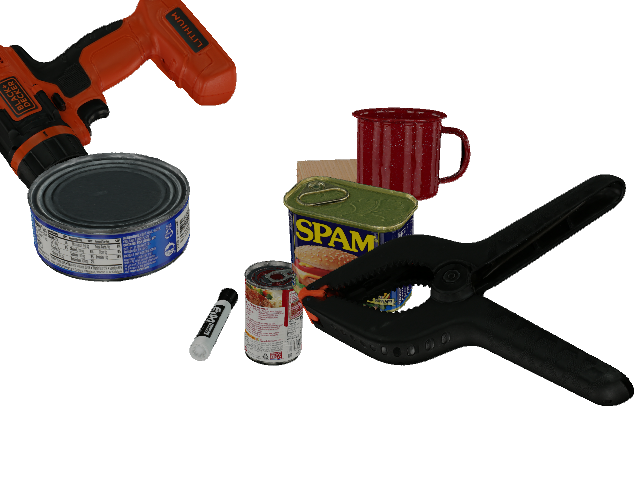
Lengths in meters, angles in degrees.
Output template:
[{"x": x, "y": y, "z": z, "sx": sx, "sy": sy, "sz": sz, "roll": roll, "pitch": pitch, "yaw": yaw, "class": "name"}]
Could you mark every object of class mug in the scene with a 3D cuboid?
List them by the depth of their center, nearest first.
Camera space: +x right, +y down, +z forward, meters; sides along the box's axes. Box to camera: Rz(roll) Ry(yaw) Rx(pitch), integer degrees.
[{"x": 0.089, "y": -0.085, "z": 1.052, "sx": 0.117, "sy": 0.081, "sz": 0.093, "roll": 2, "pitch": 14, "yaw": 7, "class": "mug"}]

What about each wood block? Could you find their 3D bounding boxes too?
[{"x": 0.022, "y": -0.028, "z": 1.413, "sx": 0.090, "sy": 0.090, "sz": 0.206, "roll": -2, "pitch": 27, "yaw": -7, "class": "wood block"}]

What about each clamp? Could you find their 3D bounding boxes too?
[{"x": 0.091, "y": 0.025, "z": 0.656, "sx": 0.210, "sy": 0.164, "sz": 0.036, "roll": -1, "pitch": -42, "yaw": 25, "class": "clamp"}]

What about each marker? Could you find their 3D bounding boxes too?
[{"x": -0.100, "y": 0.077, "z": 1.016, "sx": 0.020, "sy": 0.020, "sz": 0.121, "roll": 0, "pitch": 23, "yaw": 10, "class": "marker"}]

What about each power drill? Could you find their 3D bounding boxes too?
[{"x": -0.159, "y": -0.105, "z": 0.815, "sx": 0.187, "sy": 0.184, "sz": 0.057, "roll": -31, "pitch": -16, "yaw": -28, "class": "power drill"}]

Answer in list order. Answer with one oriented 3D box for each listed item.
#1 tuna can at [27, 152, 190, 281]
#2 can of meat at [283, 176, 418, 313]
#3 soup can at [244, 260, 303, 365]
[{"x": -0.113, "y": -0.014, "z": 0.579, "sx": 0.086, "sy": 0.034, "sz": 0.086, "roll": 2, "pitch": 32, "yaw": -1, "class": "tuna can"}, {"x": 0.024, "y": 0.005, "z": 0.839, "sx": 0.102, "sy": 0.084, "sz": 0.057, "roll": 13, "pitch": 35, "yaw": 24, "class": "can of meat"}, {"x": -0.053, "y": 0.083, "z": 1.222, "sx": 0.068, "sy": 0.102, "sz": 0.068, "roll": 2, "pitch": 25, "yaw": -1, "class": "soup can"}]
